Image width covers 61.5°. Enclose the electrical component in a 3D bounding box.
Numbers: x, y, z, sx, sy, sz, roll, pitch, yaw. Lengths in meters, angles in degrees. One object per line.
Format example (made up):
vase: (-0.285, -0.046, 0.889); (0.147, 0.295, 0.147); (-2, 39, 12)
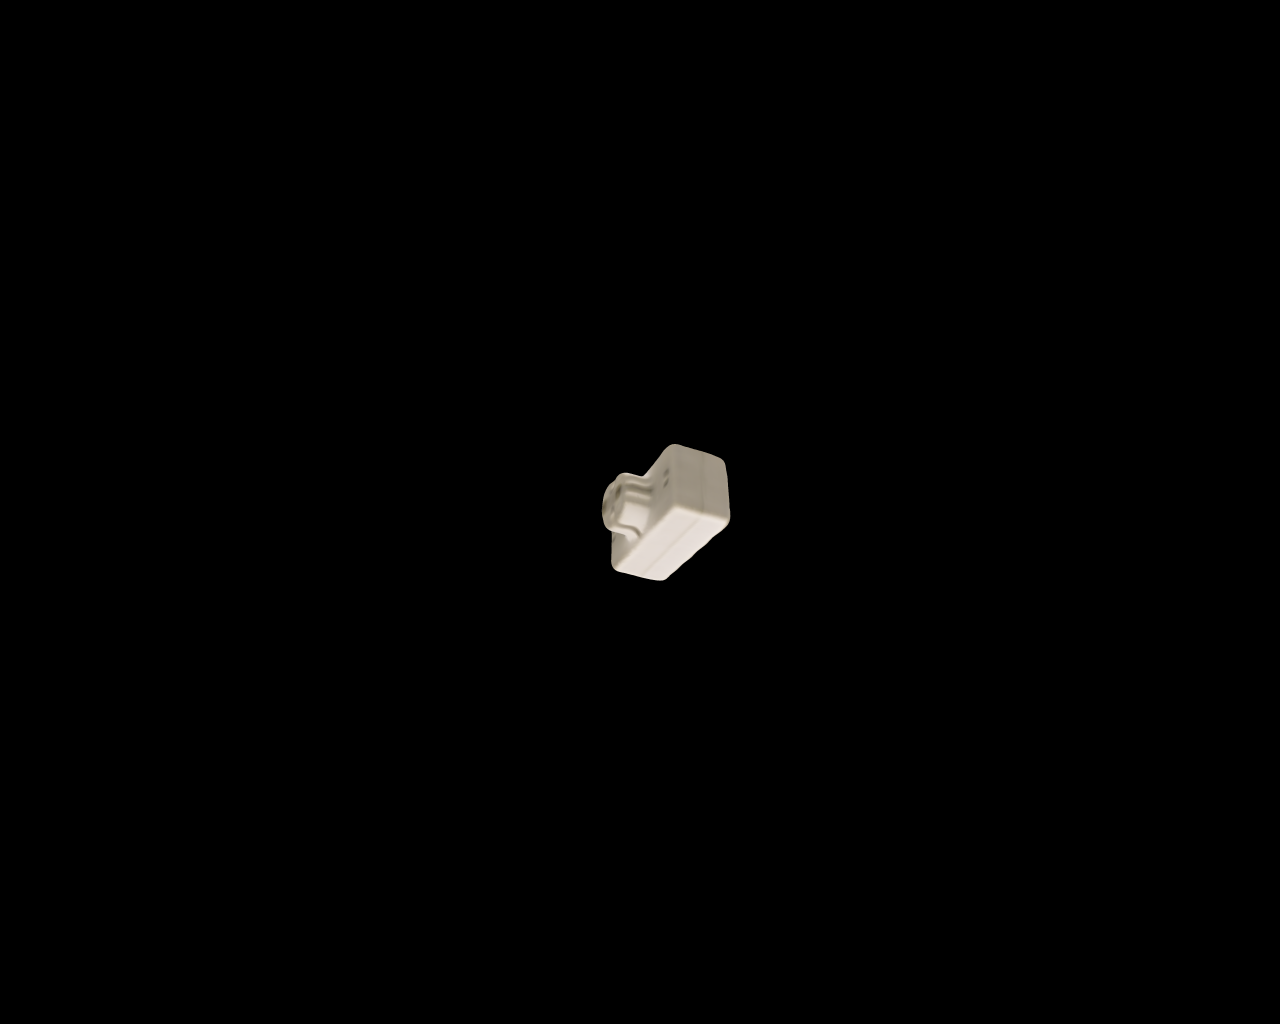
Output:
electrical component: (0.001, -0.003, 0.650); (0.076, 0.047, 0.083); (16, -37, -22)
